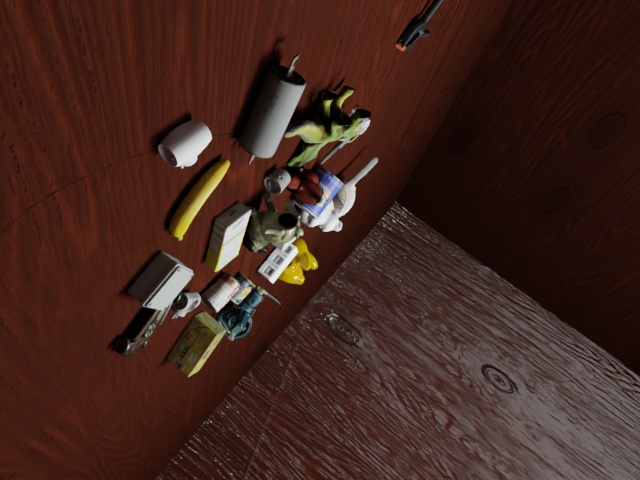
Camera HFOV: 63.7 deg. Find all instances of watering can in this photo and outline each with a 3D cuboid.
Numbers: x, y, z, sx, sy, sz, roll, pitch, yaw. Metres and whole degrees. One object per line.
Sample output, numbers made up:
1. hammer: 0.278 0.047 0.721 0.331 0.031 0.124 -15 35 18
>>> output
1. watering can: 0.090 -0.182 1.960 0.344 0.104 0.225 -54 169 14

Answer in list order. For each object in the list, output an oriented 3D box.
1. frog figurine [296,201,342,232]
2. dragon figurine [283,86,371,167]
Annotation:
1. frog figurine: 0.005 -0.088 1.743 0.140 0.160 0.120 -41 162 -46
2. dragon figurine: -0.003 -0.262 1.330 0.416 0.123 0.238 -31 166 -43
